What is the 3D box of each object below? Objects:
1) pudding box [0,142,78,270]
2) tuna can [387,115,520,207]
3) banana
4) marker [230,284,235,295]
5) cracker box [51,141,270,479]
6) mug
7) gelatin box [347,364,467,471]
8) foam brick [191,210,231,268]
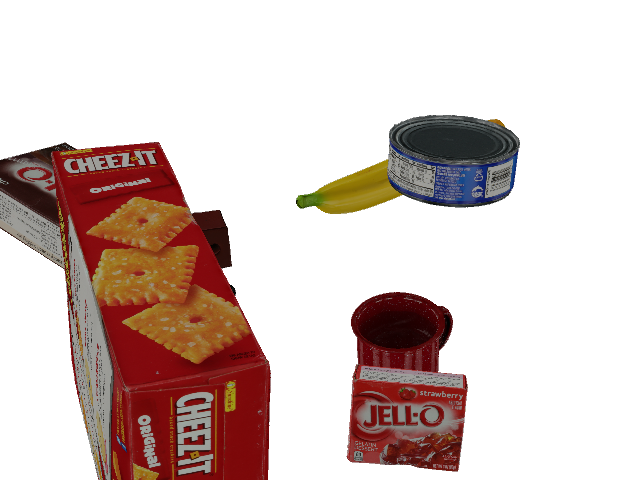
[{"bbox_3d":[-0.186,-0.027,0.776,0.114,0.039,0.089,26,30,30],"label":"pudding box"},{"bbox_3d":[0.087,-0.053,0.707,0.086,0.034,0.086,2,26,-1],"label":"tuna can"},{"bbox_3d":[0.077,-0.062,0.977,0.198,0.037,0.069,-22,2,11],"label":"banana"},{"bbox_3d":[-0.099,0.072,1.001,0.020,0.020,0.121,0,23,8],"label":"marker"},{"bbox_3d":[-0.088,0.068,0.564,0.072,0.164,0.214,-8,34,-17],"label":"cracker box"},{"bbox_3d":[0.088,0.107,1.085,0.117,0.081,0.093,-27,42,-29],"label":"mug"},{"bbox_3d":[0.067,0.139,0.835,0.089,0.073,0.030,5,19,4],"label":"gelatin box"},{"bbox_3d":[-0.146,0.002,1.227,0.078,0.053,0.051,-9,28,-10],"label":"foam brick"}]
